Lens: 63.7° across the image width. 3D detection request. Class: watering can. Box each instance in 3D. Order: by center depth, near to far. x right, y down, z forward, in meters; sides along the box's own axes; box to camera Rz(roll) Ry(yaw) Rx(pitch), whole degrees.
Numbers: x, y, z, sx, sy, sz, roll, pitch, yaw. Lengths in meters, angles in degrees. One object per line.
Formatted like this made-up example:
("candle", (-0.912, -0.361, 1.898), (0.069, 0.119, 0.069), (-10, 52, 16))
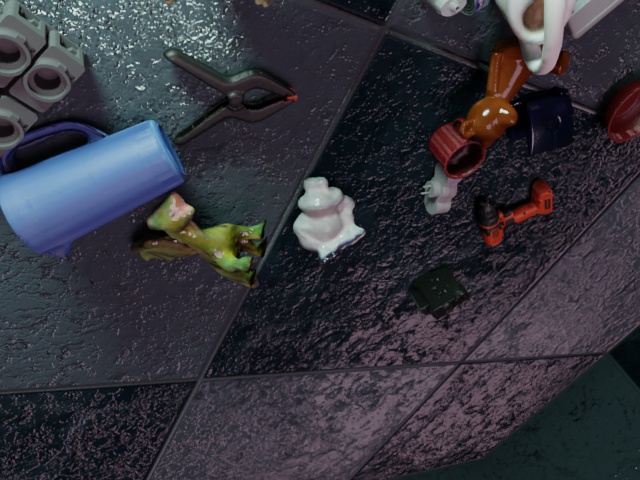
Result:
("watering can", (0.300, -0.405, 0.728), (0.104, 0.230, 0.340), (-13, 139, 10))

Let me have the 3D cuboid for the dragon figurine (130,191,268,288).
("dragon figurine", (-0.227, 0.021, 0.975), (0.243, 0.124, 0.402), (9, 156, -4))

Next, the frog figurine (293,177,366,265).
("frog figurine", (0.003, -0.053, 1.044), (0.136, 0.124, 0.158), (-28, 104, 13))
